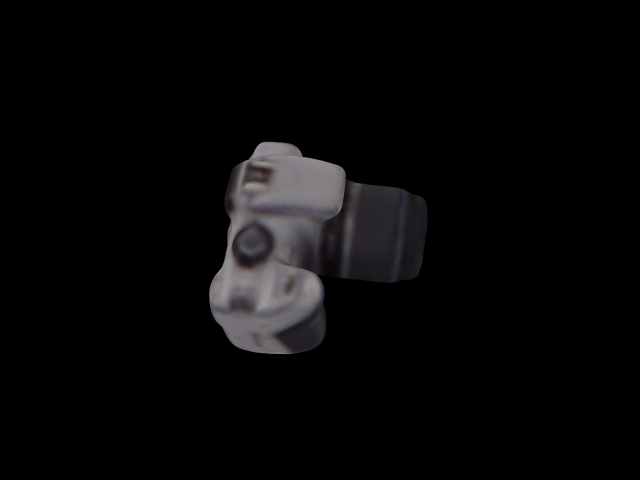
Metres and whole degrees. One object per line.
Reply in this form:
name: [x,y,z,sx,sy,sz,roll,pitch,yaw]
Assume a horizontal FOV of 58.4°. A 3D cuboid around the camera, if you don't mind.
camera: [0.004,0.001,0.400,0.136,0.101,0.143,6,63,3]
